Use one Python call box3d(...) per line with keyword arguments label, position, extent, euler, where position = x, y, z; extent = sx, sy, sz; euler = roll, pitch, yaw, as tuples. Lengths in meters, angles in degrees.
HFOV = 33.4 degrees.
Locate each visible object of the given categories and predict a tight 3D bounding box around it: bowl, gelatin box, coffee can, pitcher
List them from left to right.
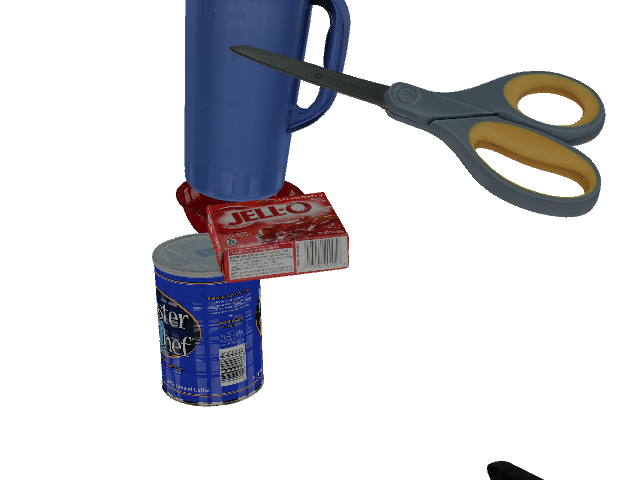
box3d(label="coffee can", position=(-0.107, 0.075, 1.037), extent=(0.103, 0.140, 0.103), euler=(-1, 21, 0))
box3d(label="bowl", position=(-0.099, -0.031, 1.319), extent=(0.162, 0.055, 0.162), euler=(5, 25, -2))
box3d(label="pitcher", position=(-0.070, -0.165, 1.095), extent=(0.144, 0.243, 0.149), euler=(-7, 29, -26))
box3d(label="gelatin box", position=(-0.031, -0.004, 0.746), extent=(0.089, 0.030, 0.073), euler=(-7, 27, -11))

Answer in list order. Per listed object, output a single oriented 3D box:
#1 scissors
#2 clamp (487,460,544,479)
box3d(label="scissors", position=(0.061, -0.079, 0.555), extent=(0.202, 0.096, 0.016), euler=(32, -32, 17))
box3d(label="clamp", position=(0.215, 0.241, 0.835), extent=(0.210, 0.036, 0.164), euler=(0, 33, 25))
